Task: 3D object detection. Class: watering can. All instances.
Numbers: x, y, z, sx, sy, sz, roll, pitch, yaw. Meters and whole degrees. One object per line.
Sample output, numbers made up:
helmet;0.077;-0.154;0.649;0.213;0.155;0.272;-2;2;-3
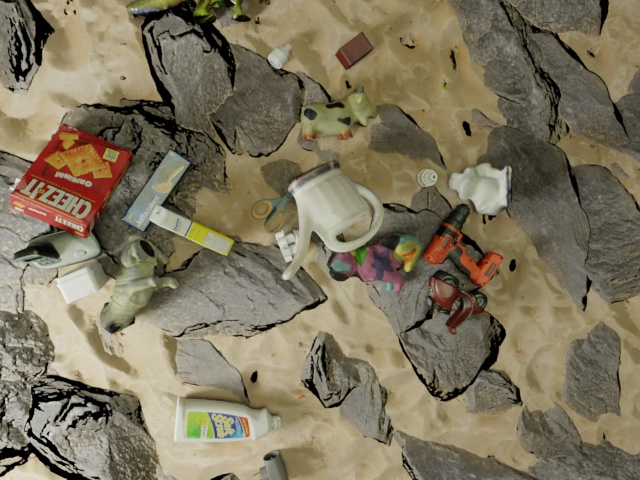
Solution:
watering can;0.004;-0.061;1.215;0.352;0.102;0.226;-29;78;-34

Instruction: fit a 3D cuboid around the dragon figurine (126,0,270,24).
dragon figurine;-0.243;-0.644;1.196;0.411;0.122;0.242;-5;93;-13

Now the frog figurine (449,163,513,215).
frog figurine;0.426;-0.135;1.368;0.159;0.124;0.136;2;103;24
